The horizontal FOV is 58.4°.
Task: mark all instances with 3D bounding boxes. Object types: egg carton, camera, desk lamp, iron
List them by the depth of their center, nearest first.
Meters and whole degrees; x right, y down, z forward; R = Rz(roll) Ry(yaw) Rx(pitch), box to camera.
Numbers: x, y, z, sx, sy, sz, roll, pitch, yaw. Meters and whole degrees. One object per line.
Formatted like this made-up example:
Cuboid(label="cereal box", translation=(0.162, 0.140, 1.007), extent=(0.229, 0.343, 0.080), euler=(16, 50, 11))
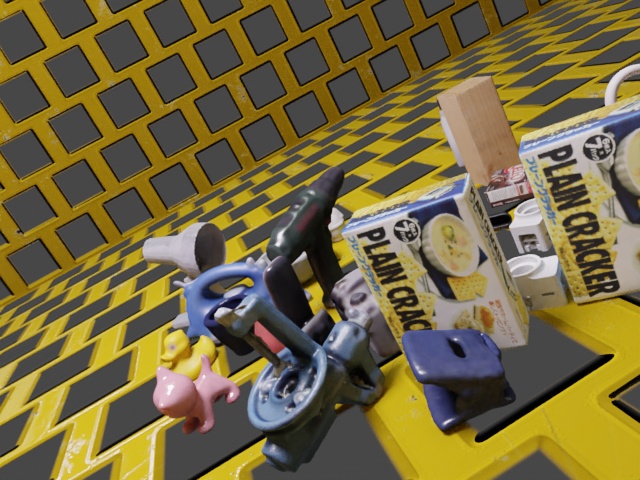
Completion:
Cuboid(label="camera", translation=(0.097, 0.085, 0.861), extent=(0.137, 0.101, 0.143), euler=(-32, 18, -12))
Cuboid(label="iron", translation=(-0.158, 0.101, 1.122), extent=(0.258, 0.142, 0.118), euler=(-23, 19, 16))
Cuboid(label="desk lamp", translation=(-0.283, 0.074, 1.259), extent=(0.202, 0.214, 0.118), euler=(-17, 21, 30))
Cuboid(label="egg carton", translation=(-0.010, -0.019, 1.357), extent=(0.150, 0.069, 0.107), euler=(-25, 18, 8))

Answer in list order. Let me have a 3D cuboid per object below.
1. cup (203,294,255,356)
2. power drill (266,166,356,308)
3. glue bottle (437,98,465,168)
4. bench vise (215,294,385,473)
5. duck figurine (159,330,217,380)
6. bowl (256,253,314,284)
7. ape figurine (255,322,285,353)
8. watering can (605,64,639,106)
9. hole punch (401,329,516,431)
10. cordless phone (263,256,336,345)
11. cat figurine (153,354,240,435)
Cuboid(label="cup", translation=(-0.139, 0.157, 1.014), extent=(0.117, 0.095, 0.092), euler=(-5, 29, 50))
Cuboid(label="power drill", translation=(0.010, 0.004, 1.035), extent=(0.075, 0.209, 0.230), euler=(-9, 26, 46))
Cuboid(label="glue bottle", translation=(0.318, -0.263, 1.380), extent=(0.037, 0.173, 0.078), euler=(-23, 19, 14))
Cuboid(label="bench vise", translation=(-0.030, 0.138, 0.702), extent=(0.121, 0.220, 0.208), euler=(-13, 23, 38))
Cuboid(label="duck figurine", translation=(-0.248, 0.205, 1.056), extent=(0.077, 0.086, 0.105), euler=(-7, 28, 48))
Cuboid(label="bowl", translation=(-0.052, 0.051, 1.214), extent=(0.167, 0.075, 0.167), euler=(-25, 18, 9))
Cuboid(label="ape figurine", translation=(-0.081, 0.148, 0.961), extent=(0.077, 0.092, 0.076), euler=(-8, 27, 47))
Cuboid(label="watering can", translation=(0.478, -0.159, 0.823), extent=(0.101, 0.194, 0.172), euler=(-33, 19, -16))
Cuboid(label="hole punch", translation=(0.153, 0.139, 0.645), extent=(0.101, 0.091, 0.108), euler=(-26, 18, 6))
Cuboid(label="cordless phone", translation=(-0.053, 0.129, 0.820), extent=(0.093, 0.185, 0.148), euler=(-12, 24, 40))
Cuboid(label="cat figurine", translation=(-0.197, 0.229, 0.865), extent=(0.067, 0.118, 0.128), euler=(-13, 23, 38))
